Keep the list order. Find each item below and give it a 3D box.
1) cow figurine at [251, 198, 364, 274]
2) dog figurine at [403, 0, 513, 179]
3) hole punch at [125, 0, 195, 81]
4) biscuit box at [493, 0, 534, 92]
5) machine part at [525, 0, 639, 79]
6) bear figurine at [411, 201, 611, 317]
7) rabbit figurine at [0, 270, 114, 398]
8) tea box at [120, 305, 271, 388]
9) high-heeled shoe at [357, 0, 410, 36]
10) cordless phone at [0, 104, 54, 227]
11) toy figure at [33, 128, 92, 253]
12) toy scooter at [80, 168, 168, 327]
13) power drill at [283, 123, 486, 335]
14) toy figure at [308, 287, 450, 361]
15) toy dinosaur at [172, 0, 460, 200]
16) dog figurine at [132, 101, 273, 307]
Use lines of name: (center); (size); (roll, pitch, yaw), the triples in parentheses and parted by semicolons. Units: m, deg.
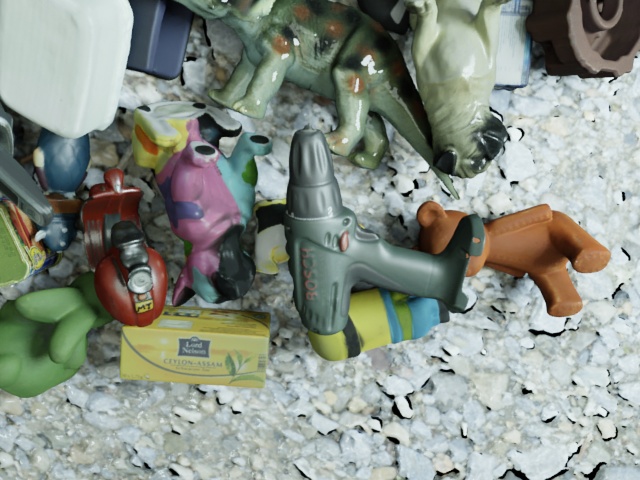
cow figurine: (0.000, -0.002, 0.662); (0.167, 0.068, 0.098); (4, -84, -5)
dog figurine: (0.148, -0.180, 0.583); (0.121, 0.172, 0.190); (5, -52, 20)
hole punch: (-0.208, -0.243, 0.589); (0.116, 0.092, 0.142); (15, -76, -3)
biscuit box: (0.210, -0.278, 0.618); (0.059, 0.063, 0.202); (2, -79, -3)
machine part: (0.306, -0.265, 0.598); (0.179, 0.056, 0.179); (-7, -77, -31)
bear figurine: (0.214, 0.016, 0.647); (0.196, 0.132, 0.120); (-1, -48, -10)
rabbit figurine: (-0.307, 0.090, 0.631); (0.170, 0.159, 0.121); (-40, -88, -11)
tea box: (-0.147, 0.128, 0.662); (0.170, 0.098, 0.068); (6, -80, -3)
high-heeled shoe: (0.132, -0.353, 0.592); (0.249, 0.086, 0.145); (-38, -74, 8)
cordless phone: (-0.354, -0.081, 0.580); (0.184, 0.146, 0.089); (50, -123, -7)
toy figure: (-0.305, -0.063, 0.632); (0.064, 0.058, 0.154); (7, -81, -26)
toy scooter: (-0.215, -0.001, 0.585); (0.075, 0.135, 0.184); (-14, -112, -30)
power drill: (0.063, 0.000, 0.572); (0.207, 0.086, 0.231); (4, -67, -5)
toy figure: (0.073, 0.096, 0.672); (0.180, 0.089, 0.082); (-11, -83, 1)
toy dinosaur: (0.009, -0.200, 0.600); (0.405, 0.131, 0.192); (20, -79, -14)
dog figurine: (-0.143, -0.031, 0.625); (0.192, 0.108, 0.219); (33, -55, 29)
